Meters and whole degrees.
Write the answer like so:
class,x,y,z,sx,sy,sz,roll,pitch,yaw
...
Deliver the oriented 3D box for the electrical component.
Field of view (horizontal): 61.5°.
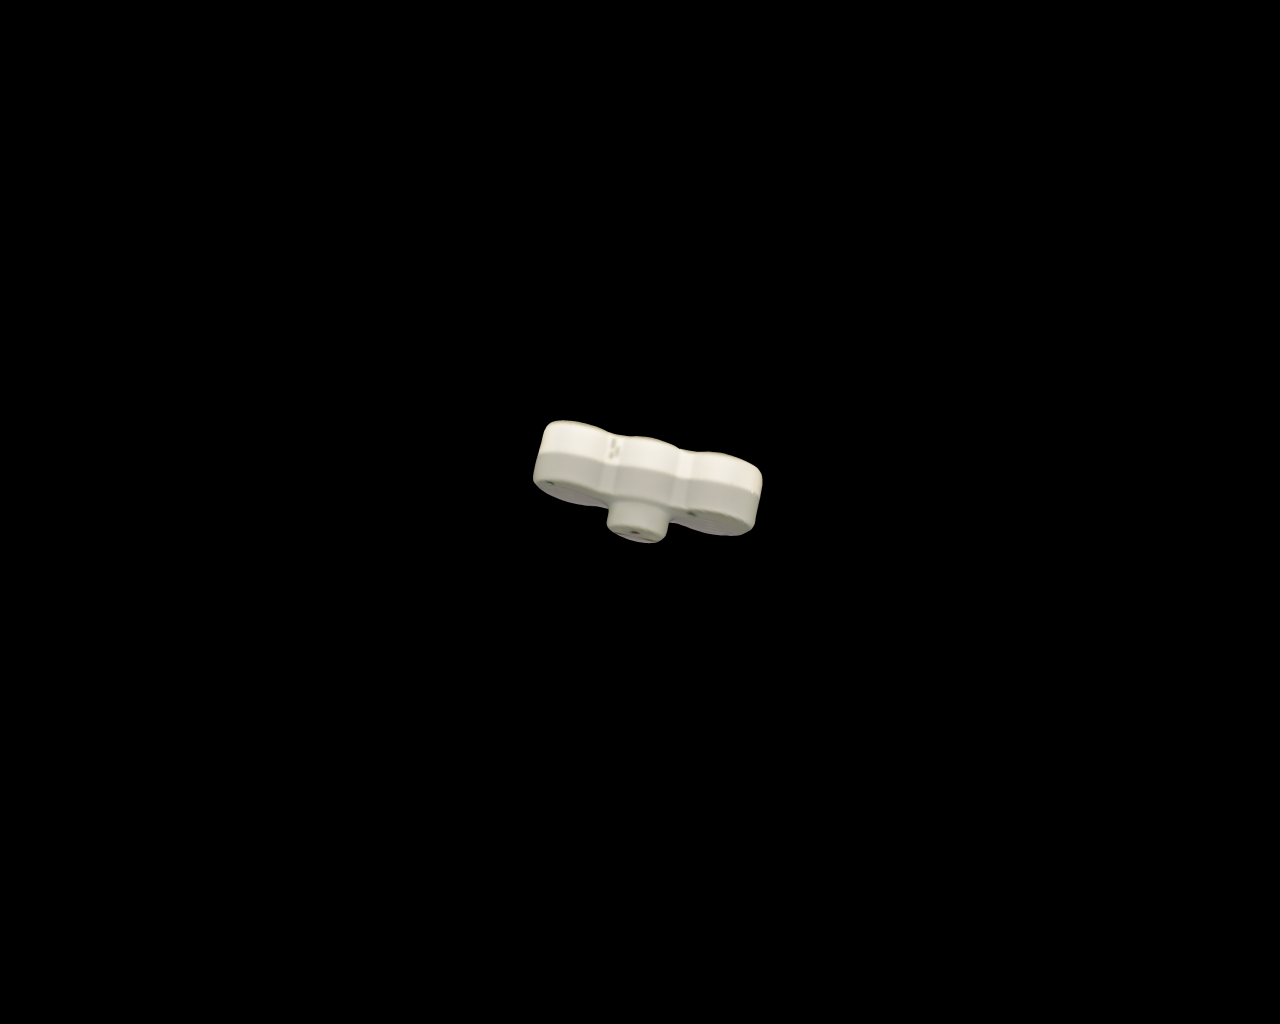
class,x,y,z,sx,sy,sz,roll,pitch,yaw
electrical component,0.001,-0.003,0.650,0.138,0.074,0.052,13,-15,4
